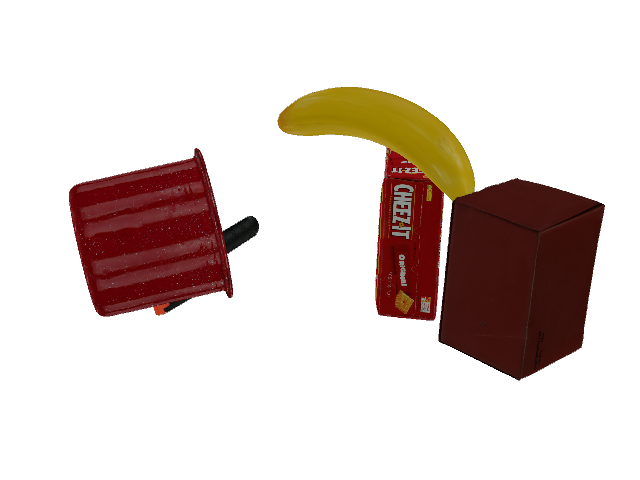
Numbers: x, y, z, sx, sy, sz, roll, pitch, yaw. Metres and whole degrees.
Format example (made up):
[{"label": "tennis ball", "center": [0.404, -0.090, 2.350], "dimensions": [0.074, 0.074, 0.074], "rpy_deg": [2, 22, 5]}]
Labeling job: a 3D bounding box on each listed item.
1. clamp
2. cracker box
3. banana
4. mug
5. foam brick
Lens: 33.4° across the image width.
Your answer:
[{"label": "clamp", "center": [-0.143, 0.021, 1.243], "dimensions": [0.120, 0.039, 0.171], "rpy_deg": [-8, 37, 20]}, {"label": "cracker box", "center": [0.103, -0.030, 1.213], "dimensions": [0.072, 0.164, 0.213], "rpy_deg": [3, 23, 6]}, {"label": "banana", "center": [0.044, -0.077, 0.798], "dimensions": [0.198, 0.070, 0.037], "rpy_deg": [33, 20, 33]}, {"label": "mug", "center": [-0.104, -0.001, 0.653], "dimensions": [0.081, 0.093, 0.117], "rpy_deg": [-13, 1, -9]}, {"label": "foam brick", "center": [0.094, 0.017, 0.507], "dimensions": [0.052, 0.078, 0.051], "rpy_deg": [-18, 31, -40]}]
